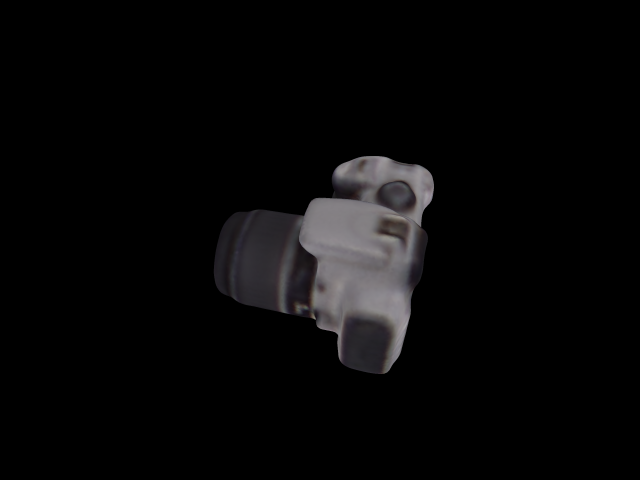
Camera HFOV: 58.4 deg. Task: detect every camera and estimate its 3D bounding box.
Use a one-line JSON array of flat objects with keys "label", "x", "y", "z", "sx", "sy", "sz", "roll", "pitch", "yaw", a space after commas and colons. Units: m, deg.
[{"label": "camera", "x": 0.004, "y": 0.001, "z": 0.400, "sx": 0.136, "sy": 0.101, "sz": 0.143, "roll": 10, "pitch": 54, "yaw": 8}]
